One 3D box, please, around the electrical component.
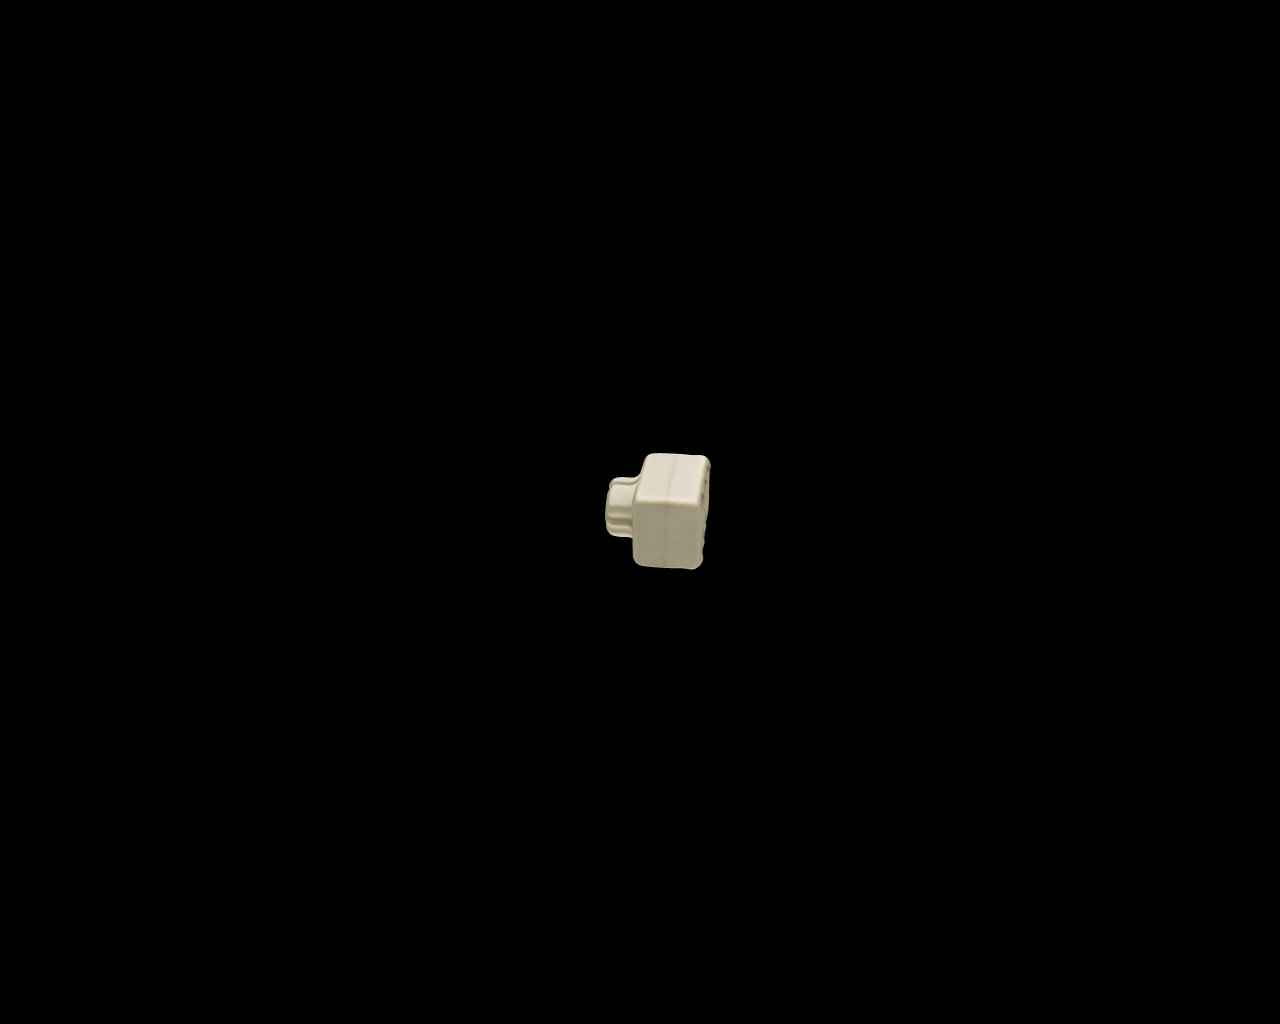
[{"bbox_3d":[0.001,-0.003,0.650,0.077,0.047,0.066,4,30,7],"label":"electrical component"}]
